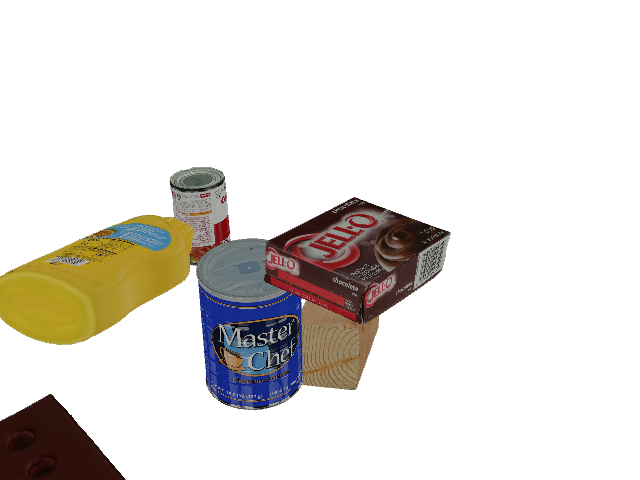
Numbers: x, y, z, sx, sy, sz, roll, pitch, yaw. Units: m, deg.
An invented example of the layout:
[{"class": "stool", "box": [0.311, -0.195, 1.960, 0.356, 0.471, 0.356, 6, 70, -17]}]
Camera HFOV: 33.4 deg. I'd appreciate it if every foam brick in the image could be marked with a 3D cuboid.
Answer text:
[{"class": "foam brick", "box": [-0.126, 0.122, 0.501, 0.052, 0.051, 0.078, -29, 43, -28]}]

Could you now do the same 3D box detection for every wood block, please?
[{"class": "wood block", "box": [0.025, 0.121, 1.492, 0.091, 0.090, 0.206, 4, 19, 10]}]

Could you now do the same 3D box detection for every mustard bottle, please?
[{"class": "mustard bottle", "box": [-0.161, 0.021, 0.854, 0.096, 0.058, 0.191, 5, 20, 27]}]

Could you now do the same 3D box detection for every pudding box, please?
[{"class": "pudding box", "box": [0.027, 0.012, 0.779, 0.090, 0.039, 0.113, 23, 30, 30]}]

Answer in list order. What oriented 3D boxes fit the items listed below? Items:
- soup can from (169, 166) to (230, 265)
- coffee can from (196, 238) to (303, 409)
[{"class": "soup can", "box": [-0.145, -0.030, 1.291, 0.068, 0.102, 0.068, -2, 27, 1]}, {"class": "coffee can", "box": [-0.069, 0.084, 1.072, 0.103, 0.140, 0.103, 0, 33, 0]}]
